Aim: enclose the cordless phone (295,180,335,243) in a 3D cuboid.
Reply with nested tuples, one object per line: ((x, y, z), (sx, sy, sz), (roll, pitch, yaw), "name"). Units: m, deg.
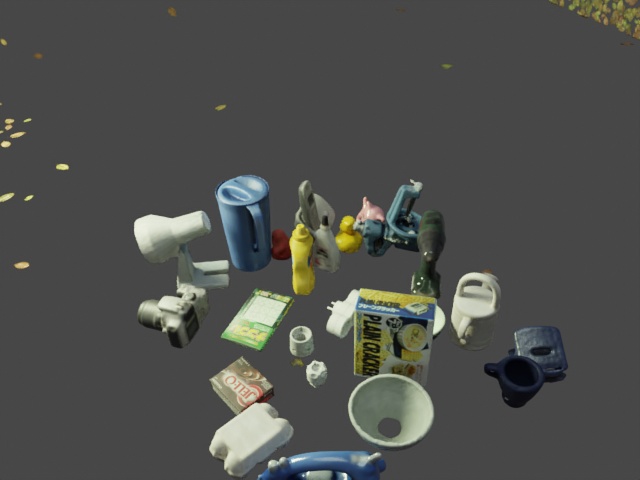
((-0.017, -0.100, 1.606), (0.094, 0.185, 0.148), (9, 41, 14), "cordless phone")

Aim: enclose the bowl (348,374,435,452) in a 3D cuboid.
((0.140, 0.353, 1.134), (0.167, 0.075, 0.167), (-1, 39, 1), "bowl")

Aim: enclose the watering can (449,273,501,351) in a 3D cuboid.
((0.350, 0.144, 1.285), (0.100, 0.194, 0.173), (5, 40, 9), "watering can")

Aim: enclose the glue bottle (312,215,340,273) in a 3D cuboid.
((0.014, 0.005, 1.485), (0.078, 0.173, 0.037), (19, 44, 24), "glue bottle")

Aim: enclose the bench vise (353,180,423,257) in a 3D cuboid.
((0.199, -0.050, 1.507), (0.207, 0.220, 0.121), (-13, 41, -12), "bench vise")

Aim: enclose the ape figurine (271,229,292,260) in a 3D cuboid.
((-0.109, 0.008, 1.552), (0.076, 0.092, 0.078), (11, 41, 16), "ape figurine")

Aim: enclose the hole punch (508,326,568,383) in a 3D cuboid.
((0.474, 0.247, 1.234), (0.108, 0.091, 0.101), (-4, 39, -2), "hole punch")

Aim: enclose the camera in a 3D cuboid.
((-0.354, 0.167, 1.363), (0.136, 0.101, 0.143), (10, 41, 15), "camera")

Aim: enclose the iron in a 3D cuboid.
((-0.008, 0.417, 1.010), (0.258, 0.141, 0.118), (-2, 39, 1), "iron")

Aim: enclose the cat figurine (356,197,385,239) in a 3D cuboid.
((0.142, -0.069, 1.613), (0.067, 0.118, 0.127), (-8, 40, -7), "cat figurine")

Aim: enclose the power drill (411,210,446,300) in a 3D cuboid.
((0.268, 0.042, 1.401), (0.075, 0.209, 0.229), (5, 40, 9), "power drill")

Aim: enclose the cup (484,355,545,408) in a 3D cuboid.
((0.391, 0.296, 1.175), (0.117, 0.095, 0.092), (11, 41, 15), "cup")

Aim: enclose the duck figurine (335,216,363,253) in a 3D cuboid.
((0.079, -0.022, 1.584), (0.077, 0.086, 0.104), (-3, 39, 0), "duck figurine")

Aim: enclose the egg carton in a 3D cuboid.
((-0.132, 0.387, 1.109), (0.151, 0.069, 0.107), (-31, 47, -31), "egg carton")

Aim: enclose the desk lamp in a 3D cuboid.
((-0.344, 0.023, 1.448), (0.203, 0.214, 0.117), (-6, 40, -5), "desk lamp")
